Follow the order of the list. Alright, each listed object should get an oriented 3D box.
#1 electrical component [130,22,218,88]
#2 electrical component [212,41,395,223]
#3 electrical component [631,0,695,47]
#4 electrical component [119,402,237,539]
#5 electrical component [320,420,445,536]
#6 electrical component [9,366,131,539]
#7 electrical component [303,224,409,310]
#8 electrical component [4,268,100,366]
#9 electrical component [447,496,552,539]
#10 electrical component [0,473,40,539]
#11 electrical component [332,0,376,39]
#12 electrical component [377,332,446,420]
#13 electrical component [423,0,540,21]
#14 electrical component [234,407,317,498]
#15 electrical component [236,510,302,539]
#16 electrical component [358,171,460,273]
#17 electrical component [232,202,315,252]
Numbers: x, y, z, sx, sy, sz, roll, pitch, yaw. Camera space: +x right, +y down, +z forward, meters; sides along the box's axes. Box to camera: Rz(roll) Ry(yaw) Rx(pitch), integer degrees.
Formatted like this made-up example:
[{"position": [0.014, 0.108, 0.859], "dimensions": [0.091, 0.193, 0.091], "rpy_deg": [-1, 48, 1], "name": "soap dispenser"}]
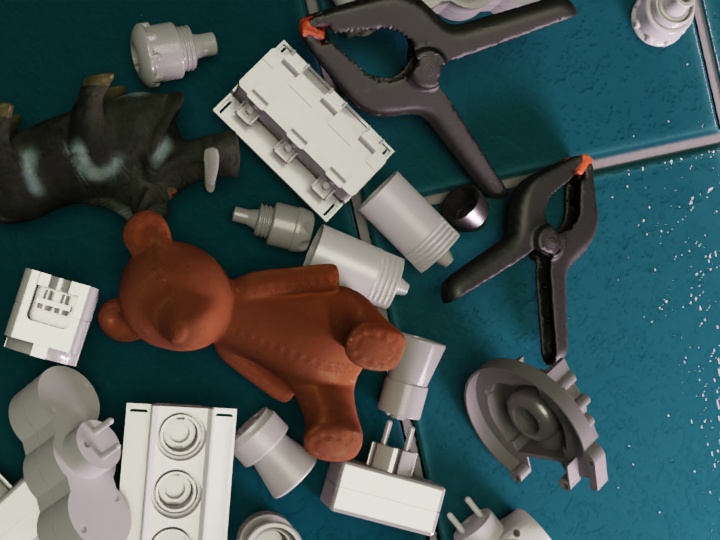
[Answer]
[{"position": [-0.140, -0.166, 0.812], "dimensions": [0.062, 0.048, 0.048], "rpy_deg": [-15, 90, -19], "name": "electrical component"}, {"position": [-0.040, -0.108, 0.820], "dimensions": [0.121, 0.063, 0.078], "rpy_deg": [45, 79, -7], "name": "electrical component"}, {"position": [0.256, -0.215, 0.889], "dimensions": [0.048, 0.062, 0.048], "rpy_deg": [1, 84, -7], "name": "electrical component"}, {"position": [-0.136, 0.159, 0.785], "dimensions": [0.079, 0.063, 0.121], "rpy_deg": [5, 86, -12], "name": "electrical component"}, {"position": [0.022, 0.154, 0.828], "dimensions": [0.083, 0.047, 0.075], "rpy_deg": [17, 84, -11], "name": "electrical component"}, {"position": [-0.192, 0.128, 0.746], "dimensions": [0.074, 0.052, 0.138], "rpy_deg": [-35, 64, 28], "name": "electrical component"}, {"position": [0.000, 0.000, 0.833], "dimensions": [0.081, 0.043, 0.043], "rpy_deg": [23, 83, -10], "name": "electrical component"}, {"position": [-0.217, 0.034, 0.760], "dimensions": [0.050, 0.089, 0.055], "rpy_deg": [17, 84, -11], "name": "electrical component"}, {"position": [0.100, 0.214, 0.844], "dimensions": [0.077, 0.044, 0.079], "rpy_deg": [-39, 95, -11], "name": "electrical component"}, {"position": [-0.261, 0.168, 0.766], "dimensions": [0.066, 0.047, 0.076], "rpy_deg": [-43, 96, -11], "name": "electrical component"}, {"position": [-0.005, -0.216, 0.845], "dimensions": [0.044, 0.044, 0.065], "rpy_deg": [-25, 97, -12], "name": "electrical component"}, {"position": [0.038, 0.084, 0.839], "dimensions": [0.044, 0.044, 0.065], "rpy_deg": [15, 89, -11], "name": "electrical component"}, {"position": [0.087, -0.231, 0.848], "dimensions": [0.138, 0.074, 0.052], "rpy_deg": [-6, 88, -13], "name": "electrical component"}, {"position": [-0.067, 0.137, 0.811], "dimensions": [0.045, 0.045, 0.055], "rpy_deg": [-43, 96, -11], "name": "electrical component"}, {"position": [-0.068, 0.205, 0.802], "dimensions": [0.045, 0.055, 0.045], "rpy_deg": [1, 87, -12], "name": "electrical component"}, {"position": [0.042, -0.034, 0.844], "dimensions": [0.081, 0.043, 0.043], "rpy_deg": [45, 79, -7], "name": "electrical component"}, {"position": [-0.067, -0.036, 0.825], "dimensions": [0.061, 0.035, 0.035], "rpy_deg": [14, 84, -9], "name": "electrical component"}]
